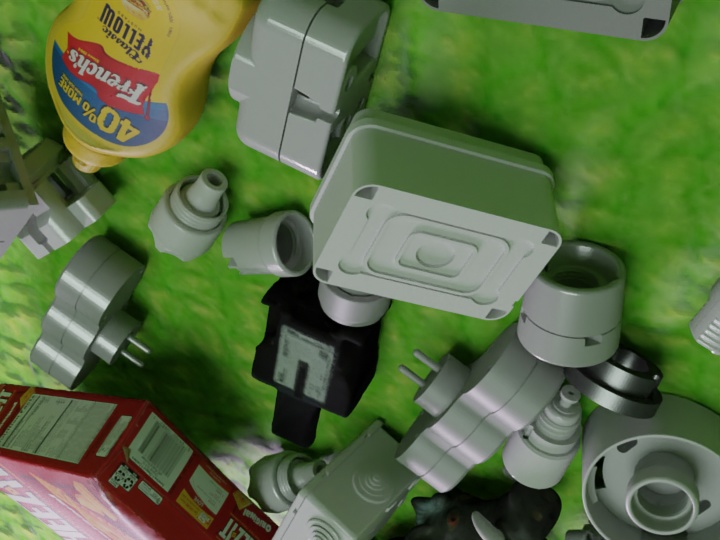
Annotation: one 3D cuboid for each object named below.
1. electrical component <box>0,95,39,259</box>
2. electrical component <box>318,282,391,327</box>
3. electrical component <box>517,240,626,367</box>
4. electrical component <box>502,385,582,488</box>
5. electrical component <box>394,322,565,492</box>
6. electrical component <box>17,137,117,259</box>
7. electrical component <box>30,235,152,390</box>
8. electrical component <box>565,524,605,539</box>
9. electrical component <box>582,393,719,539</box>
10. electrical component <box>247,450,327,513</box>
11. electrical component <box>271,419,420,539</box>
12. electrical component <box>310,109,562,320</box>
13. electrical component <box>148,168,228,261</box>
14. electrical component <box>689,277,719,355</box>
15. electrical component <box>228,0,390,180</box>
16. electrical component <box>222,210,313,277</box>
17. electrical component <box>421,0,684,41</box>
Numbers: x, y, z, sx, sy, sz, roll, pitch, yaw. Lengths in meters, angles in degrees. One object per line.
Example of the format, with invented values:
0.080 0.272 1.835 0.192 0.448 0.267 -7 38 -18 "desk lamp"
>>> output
-0.263 -0.080 0.658 0.089 0.062 0.150 -39 68 43 "electrical component"
0.000 0.000 0.633 0.045 0.045 0.055 24 134 12 "electrical component"
0.114 0.016 0.575 0.055 0.055 0.047 15 128 19 "electrical component"
0.114 0.098 0.649 0.040 0.040 0.078 26 134 10 "electrical component"
0.057 0.076 0.656 0.074 0.052 0.138 37 135 -1 "electrical component"
-0.205 -0.049 0.703 0.078 0.058 0.057 -22 115 40 "electrical component"
-0.182 0.042 0.766 0.074 0.052 0.138 36 135 0 "electrical component"
0.171 0.191 0.689 0.055 0.048 0.066 -16 116 46 "electrical component"
0.178 0.120 0.631 0.099 0.064 0.099 7 118 14 "electrical component"
-0.049 0.153 0.785 0.062 0.043 0.043 -23 112 39 "electrical component"
-0.009 0.162 0.733 0.048 0.100 0.099 40 136 14 "electrical component"
0.037 -0.028 0.552 0.113 0.057 0.078 13 137 -16 "electrical component"
-0.102 -0.037 0.663 0.043 0.043 0.062 39 133 -3 "electrical component"
0.198 0.015 0.532 0.043 0.043 0.081 30 135 5 "electrical component"
-0.029 -0.103 0.560 0.059 0.053 0.095 26 134 9 "electrical component"
-0.056 -0.015 0.658 0.046 0.040 0.040 -4 123 38 "electrical component"
0.085 -0.149 0.455 0.113 0.057 0.078 14 131 20 "electrical component"
